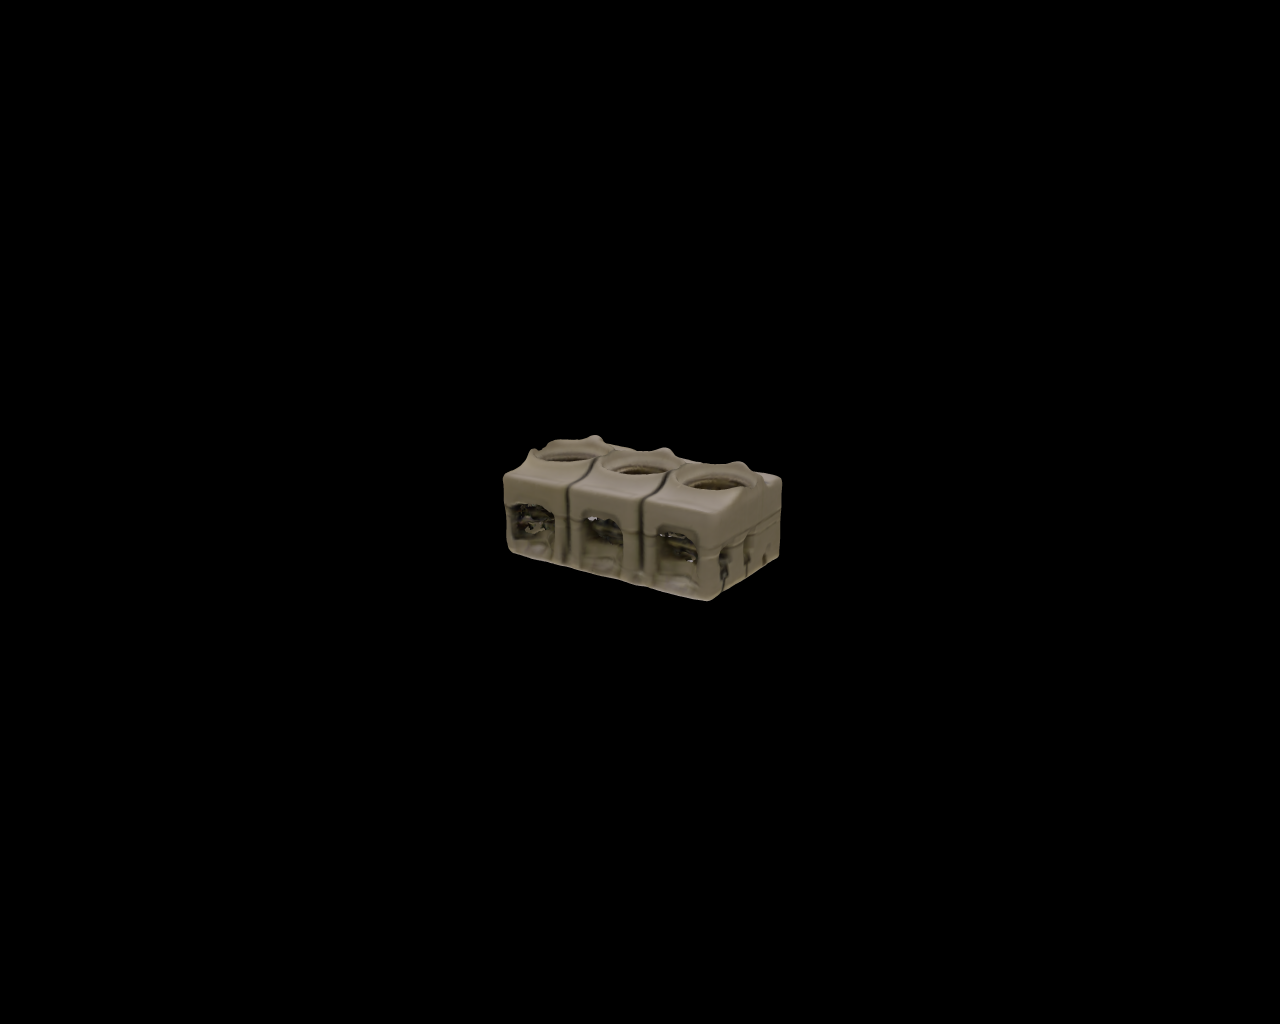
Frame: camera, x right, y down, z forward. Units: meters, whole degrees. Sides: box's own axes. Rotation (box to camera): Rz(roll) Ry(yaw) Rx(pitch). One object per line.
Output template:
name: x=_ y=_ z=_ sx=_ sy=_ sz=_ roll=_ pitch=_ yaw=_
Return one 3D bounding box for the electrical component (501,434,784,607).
electrical component: x=0.001 y=-0.003 z=0.650 sx=0.150 sy=0.061 sz=0.090 roll=12 pitch=23 yaw=31
